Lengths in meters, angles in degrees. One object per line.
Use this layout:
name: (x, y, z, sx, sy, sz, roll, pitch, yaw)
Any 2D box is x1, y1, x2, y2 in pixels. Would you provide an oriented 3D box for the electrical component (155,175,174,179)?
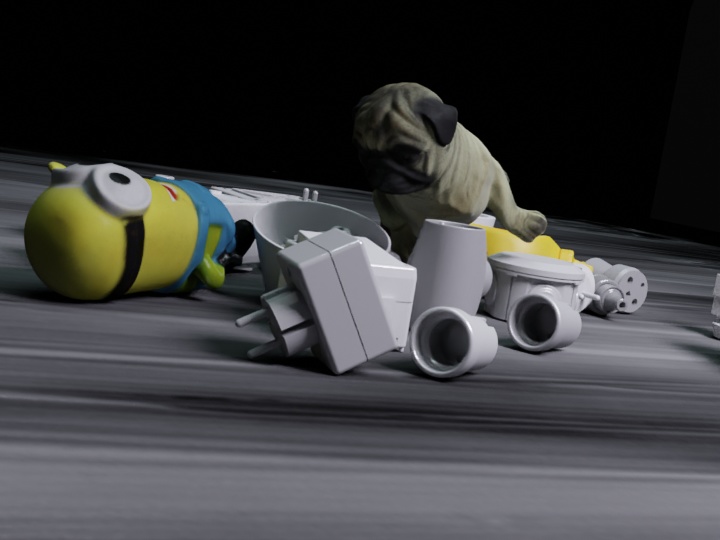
electrical component: (-0.184, -0.056, 0.994, 0.043, 0.062, 0.043, 9, 7, -1)

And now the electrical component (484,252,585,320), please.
electrical component: (0.141, 0.015, 0.882, 0.080, 0.051, 0.080, 9, 7, -1)

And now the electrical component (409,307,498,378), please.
electrical component: (0.056, 0.042, 0.624, 0.040, 0.040, 0.046, 13, 2, 28)

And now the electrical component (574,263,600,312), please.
electrical component: (0.177, 0.016, 0.947, 0.077, 0.044, 0.079, 4, 8, -32)

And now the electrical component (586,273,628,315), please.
electrical component: (0.224, 0.025, 0.979, 0.035, 0.035, 0.061, 7, 10, -18)

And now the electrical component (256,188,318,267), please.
electrical component: (-0.047, -0.031, 0.914, 0.047, 0.075, 0.083, 5, 8, -28)

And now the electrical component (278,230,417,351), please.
electrical component: (-0.007, 0.013, 0.682, 0.062, 0.061, 0.096, 6, 8, -26)

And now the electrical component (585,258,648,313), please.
electrical component: (0.243, 0.015, 1.037, 0.045, 0.045, 0.055, 4, 9, -33)

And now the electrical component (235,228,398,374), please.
electrical component: (-0.030, 0.023, 0.589, 0.077, 0.065, 0.047, -23, 17, -13)

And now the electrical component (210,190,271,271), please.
electrical component: (-0.125, -0.032, 0.880, 0.062, 0.061, 0.096, 12, 8, 25)

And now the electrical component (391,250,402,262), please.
electrical component: (0.000, 0.000, 0.854, 0.055, 0.045, 0.045, 15, 9, 37)

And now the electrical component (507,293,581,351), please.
electrical component: (0.131, 0.037, 0.754, 0.040, 0.040, 0.046, 14, 3, 34)

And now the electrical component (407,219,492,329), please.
electrical component: (0.070, 0.005, 0.772, 0.044, 0.077, 0.079, 13, 8, 30)

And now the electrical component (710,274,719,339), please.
electrical component: (0.339, 0.036, 0.951, 0.048, 0.055, 0.066, 4, 9, -36)

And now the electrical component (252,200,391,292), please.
electrical component: (-0.027, -0.011, 0.782, 0.099, 0.064, 0.099, -2, 21, 1)

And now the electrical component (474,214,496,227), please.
electrical component: (0.092, -0.037, 1.190, 0.108, 0.060, 0.108, 9, 7, -1)

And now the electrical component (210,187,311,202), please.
electrical component: (-0.084, -0.044, 1.047, 0.109, 0.056, 0.109, 5, 8, -28)
